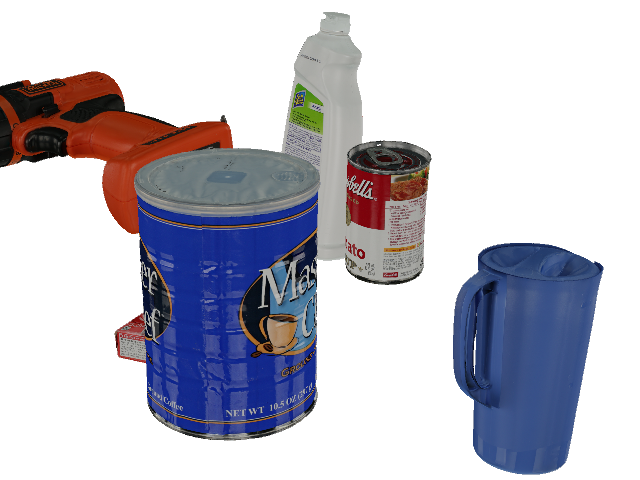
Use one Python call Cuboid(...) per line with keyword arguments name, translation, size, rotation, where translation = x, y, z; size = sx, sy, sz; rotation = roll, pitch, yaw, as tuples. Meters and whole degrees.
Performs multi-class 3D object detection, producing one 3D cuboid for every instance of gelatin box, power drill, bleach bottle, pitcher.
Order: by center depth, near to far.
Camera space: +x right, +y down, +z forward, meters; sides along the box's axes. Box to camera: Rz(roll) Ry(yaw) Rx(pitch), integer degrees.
Cuboid(name="power drill", translation=(-0.168, -0.063, 0.725), size=(0.188, 0.057, 0.184), rotation=(22, 34, 33))
Cuboid(name="gelatin box", translation=(-0.130, 0.087, 0.968), size=(0.089, 0.030, 0.073), rotation=(9, 20, 21))
Cuboid(name="bleach bottle", translation=(0.007, -0.113, 1.132), size=(0.067, 0.251, 0.103), rotation=(-11, 26, -43))
Cuboid(name="pitcher", translation=(0.223, 0.132, 1.181), size=(0.149, 0.243, 0.145), rotation=(6, 17, 11))

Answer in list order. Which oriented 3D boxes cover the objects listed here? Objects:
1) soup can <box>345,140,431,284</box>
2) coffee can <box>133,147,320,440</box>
Cuboid(name="soup can", translation=(0.055, -0.023, 0.880), size=(0.068, 0.102, 0.068), rotation=(1, 26, 0))
Cuboid(name="coffee can", translation=(-0.052, 0.028, 0.615), size=(0.103, 0.140, 0.103), rotation=(0, 21, 0))
